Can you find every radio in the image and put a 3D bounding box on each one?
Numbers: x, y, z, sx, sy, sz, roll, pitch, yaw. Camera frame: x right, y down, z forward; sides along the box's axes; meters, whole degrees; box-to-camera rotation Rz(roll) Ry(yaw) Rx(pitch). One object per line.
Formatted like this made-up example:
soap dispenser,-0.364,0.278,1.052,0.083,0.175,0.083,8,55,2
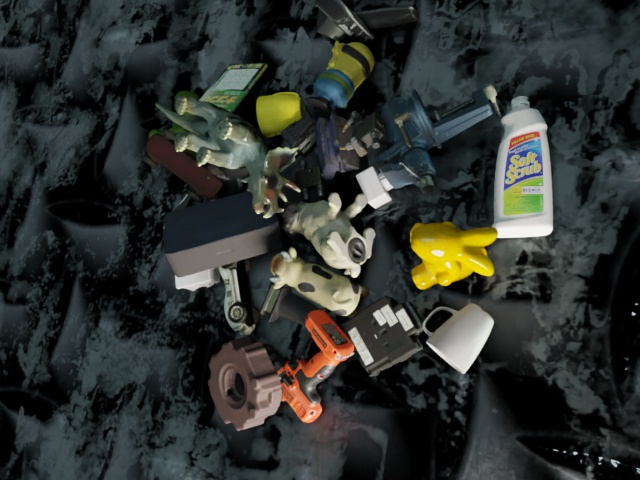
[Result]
radio,-0.201,-0.019,1.103,0.230,0.073,0.131,-15,45,-7

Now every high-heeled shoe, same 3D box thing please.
high-heeled shoe,-0.251,-0.071,1.168,0.249,0.086,0.145,-31,34,32

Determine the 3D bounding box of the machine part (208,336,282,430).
machine part,-0.154,0.282,1.056,0.180,0.056,0.179,3,94,44

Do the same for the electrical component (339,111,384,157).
electrical component,0.079,-0.201,1.009,0.078,0.045,0.102,-30,39,42

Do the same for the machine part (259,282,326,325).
machine part,-0.058,0.139,1.088,0.139,0.039,0.084,16,77,28

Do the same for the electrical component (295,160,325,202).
electrical component,-0.019,-0.130,1.137,0.063,0.021,0.094,-13,73,21

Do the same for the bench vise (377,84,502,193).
bench vise,0.213,-0.201,0.981,0.241,0.128,0.224,-25,44,17

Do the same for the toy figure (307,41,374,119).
toy figure,0.045,-0.328,1.106,0.089,0.082,0.180,26,67,6

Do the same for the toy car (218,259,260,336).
toy car,-0.174,0.101,1.126,0.056,0.073,0.201,-17,72,16

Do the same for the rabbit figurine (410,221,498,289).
rabbit figurine,0.217,0.022,0.918,0.163,0.173,0.122,6,77,29

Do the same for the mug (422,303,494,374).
mug,0.241,0.158,0.934,0.107,0.080,0.110,-46,59,-4

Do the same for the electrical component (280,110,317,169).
electrical component,-0.046,-0.209,1.139,0.119,0.074,0.048,-43,67,13

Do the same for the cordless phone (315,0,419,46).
cordless phone,0.096,-0.454,1.085,0.184,0.146,0.088,2,87,28

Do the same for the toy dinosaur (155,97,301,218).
toy dinosaur,-0.182,-0.203,1.101,0.405,0.192,0.131,45,112,41

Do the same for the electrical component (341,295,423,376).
electrical component,0.124,0.171,0.989,0.134,0.058,0.115,-33,70,14

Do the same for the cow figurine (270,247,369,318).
cow figurine,-0.014,0.081,1.031,0.195,0.127,0.085,25,86,24

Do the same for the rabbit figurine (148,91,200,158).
rabbit figurine,-0.305,-0.263,1.236,0.159,0.121,0.170,6,84,18

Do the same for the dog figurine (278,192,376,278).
dog figurine,0.000,-0.005,1.060,0.191,0.121,0.172,-14,70,47

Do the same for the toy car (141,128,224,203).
toy car,-0.292,-0.158,1.151,0.202,0.053,0.089,35,87,12

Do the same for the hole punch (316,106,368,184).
hole punch,0.028,-0.181,1.081,0.092,0.115,0.142,-14,73,29
